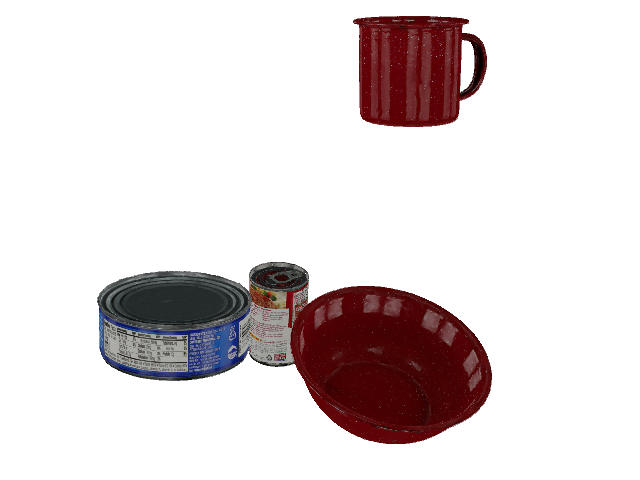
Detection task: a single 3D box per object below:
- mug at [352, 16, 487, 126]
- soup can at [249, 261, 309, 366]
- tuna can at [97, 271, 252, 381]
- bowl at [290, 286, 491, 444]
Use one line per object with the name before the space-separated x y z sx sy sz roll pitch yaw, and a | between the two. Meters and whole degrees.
mug | 0.083 -0.139 0.869 0.117 0.081 0.093 -8 17 -25
soup can | -0.048 0.085 1.222 0.068 0.102 0.068 2 25 -1
tuna can | -0.082 0.047 0.601 0.086 0.034 0.086 2 18 -1
bowl | 0.051 0.108 0.846 0.162 0.055 0.162 9 36 -7
